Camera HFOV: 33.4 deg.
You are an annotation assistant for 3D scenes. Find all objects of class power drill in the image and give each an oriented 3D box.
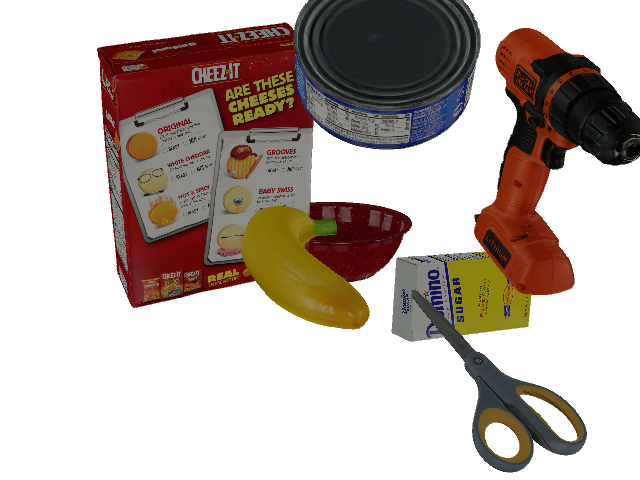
[{"bbox_3d":[0.182,-0.053,0.839,0.057,0.188,0.184,-3,33,-16],"label":"power drill"}]

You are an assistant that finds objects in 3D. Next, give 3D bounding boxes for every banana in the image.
[{"bbox_3d":[-0.015,0.009,0.672,0.069,0.037,0.198,-4,18,-4],"label":"banana"}]

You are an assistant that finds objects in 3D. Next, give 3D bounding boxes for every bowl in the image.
[{"bbox_3d":[0.014,0.005,1.110,0.162,0.055,0.162,0,16,0],"label":"bowl"}]

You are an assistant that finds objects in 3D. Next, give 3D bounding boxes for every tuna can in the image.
[{"bbox_3d":[0.030,-0.085,0.501,0.086,0.086,0.034,0,-33,1],"label":"tuna can"}]

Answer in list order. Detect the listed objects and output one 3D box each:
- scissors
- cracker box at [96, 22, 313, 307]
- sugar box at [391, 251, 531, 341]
[{"bbox_3d":[0.121,0.116,0.867,0.202,0.016,0.096,35,52,30],"label":"scissors"},{"bbox_3d":[-0.092,-0.062,0.887,0.164,0.214,0.072,-12,35,-20],"label":"cracker box"},{"bbox_3d":[0.169,0.062,1.249,0.175,0.093,0.048,-5,14,-32],"label":"sugar box"}]
